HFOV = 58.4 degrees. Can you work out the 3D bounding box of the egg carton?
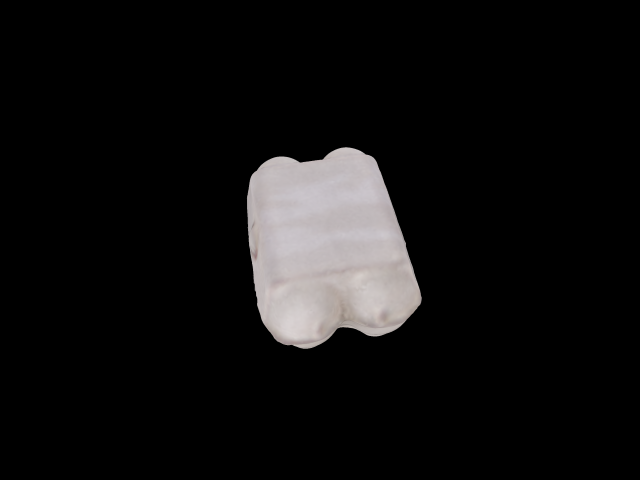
[{"bbox_3d":[0.004,0.001,0.400,0.107,0.069,0.150,-9,54,-7],"label":"egg carton"}]
